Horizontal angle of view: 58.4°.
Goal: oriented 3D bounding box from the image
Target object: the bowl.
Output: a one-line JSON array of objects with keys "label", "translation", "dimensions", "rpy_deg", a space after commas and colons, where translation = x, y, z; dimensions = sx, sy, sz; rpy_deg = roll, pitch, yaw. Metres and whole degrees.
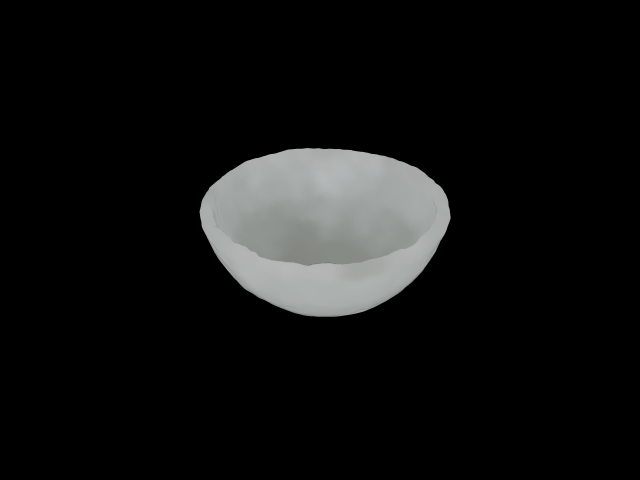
[{"label": "bowl", "translation": [0.004, 0.001, 0.400], "dimensions": [0.167, 0.075, 0.167], "rpy_deg": [0, 33, 0]}]
